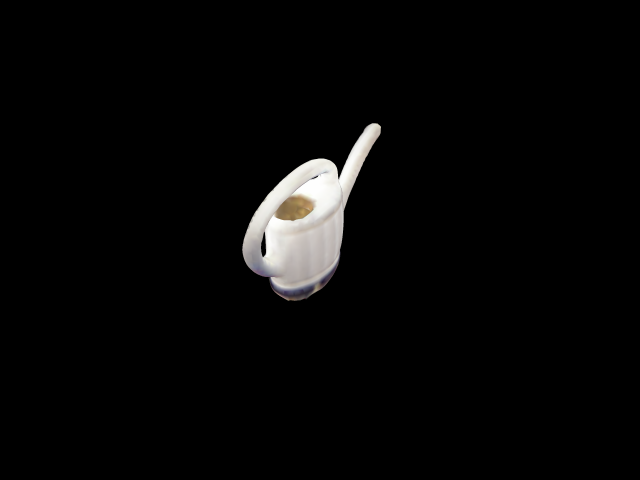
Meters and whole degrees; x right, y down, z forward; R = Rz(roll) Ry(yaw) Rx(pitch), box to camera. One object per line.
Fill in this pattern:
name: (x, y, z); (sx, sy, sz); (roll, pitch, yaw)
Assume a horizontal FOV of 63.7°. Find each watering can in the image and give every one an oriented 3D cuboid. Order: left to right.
watering can: (0.003, -0.043, 0.850); (0.105, 0.219, 0.353); (26, 47, 27)
